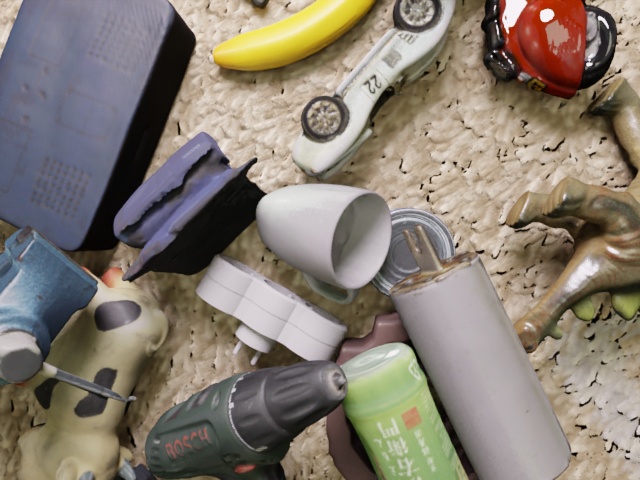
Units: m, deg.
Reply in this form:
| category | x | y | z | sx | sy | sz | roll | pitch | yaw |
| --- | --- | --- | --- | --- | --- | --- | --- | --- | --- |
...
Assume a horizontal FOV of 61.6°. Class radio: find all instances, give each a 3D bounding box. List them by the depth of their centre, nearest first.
| category | x | y | z | sx | sy | sz | roll | pitch | yaw |
| --- | --- | --- | --- | --- | --- | --- | --- | --- | --- |
| radio | -0.217 | -0.115 | 0.483 | 0.131 | 0.073 | 0.229 | 22 | 90 | 2 |

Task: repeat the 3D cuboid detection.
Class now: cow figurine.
| category | x | y | z | sx | sy | sz | roll | pitch | yaw |
| --- | --- | --- | --- | --- | --- | --- | --- | --- | --- |
| cow figurine | -0.198 | 0.133 | 0.471 | 0.127 | 0.085 | 0.195 | 29 | 91 | 21 |

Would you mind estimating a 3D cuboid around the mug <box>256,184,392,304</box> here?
| category | x | y | z | sx | sy | sz | roll | pitch | yaw |
| --- | --- | --- | --- | --- | --- | --- | --- | --- | --- |
| mug | -0.001 | -0.001 | 0.468 | 0.081 | 0.107 | 0.109 | -36 | 130 | -34 |

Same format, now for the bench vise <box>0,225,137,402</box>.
| category | x | y | z | sx | sy | sz | roll | pitch | yaw |
| --- | --- | --- | --- | --- | --- | --- | --- | --- | --- |
| bench vise | -0.278 | 0.095 | 0.385 | 0.224 | 0.128 | 0.240 | 25 | 67 | 38 |

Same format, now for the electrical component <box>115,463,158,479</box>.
| category | x | y | z | sx | sy | sz | roll | pitch | yaw |
| --- | --- | --- | --- | --- | --- | --- | --- | --- | --- |
| electrical component | -0.186 | 0.250 | 0.501 | 0.075 | 0.048 | 0.119 | -43 | 91 | 2 |

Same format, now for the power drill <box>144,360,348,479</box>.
| category | x | y | z | sx | sy | sz | roll | pitch | yaw |
| --- | --- | --- | --- | --- | --- | --- | --- | --- | --- |
| power drill | -0.035 | 0.204 | 0.442 | 0.232 | 0.086 | 0.207 | -21 | 107 | 34 |

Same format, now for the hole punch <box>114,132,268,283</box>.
| category | x | y | z | sx | sy | sz | roll | pitch | yaw |
| --- | --- | --- | --- | --- | --- | --- | --- | --- | --- |
| hole punch | -0.117 | -0.037 | 0.463 | 0.142 | 0.115 | 0.092 | -41 | 82 | 2 |

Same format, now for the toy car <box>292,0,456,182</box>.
| category | x | y | z | sx | sy | sz | roll | pitch | yaw |
| --- | --- | --- | --- | --- | --- | --- | --- | --- | --- |
| toy car | 0.050 | -0.137 | 0.472 | 0.056 | 0.073 | 0.201 | 42 | 92 | 4 |

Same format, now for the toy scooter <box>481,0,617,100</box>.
| category | x | y | z | sx | sy | sz | roll | pitch | yaw |
| --- | --- | --- | --- | --- | --- | --- | --- | --- | --- |
| toy scooter | 0.176 | -0.212 | 0.468 | 0.135 | 0.075 | 0.183 | -3 | 88 | 2 |

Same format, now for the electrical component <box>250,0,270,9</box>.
| category | x | y | z | sx | sy | sz | roll | pitch | yaw |
| --- | --- | --- | --- | --- | --- | --- | --- | --- | --- |
| electrical component | -0.069 | -0.265 | 0.499 | 0.063 | 0.021 | 0.094 | -43 | 90 | 3 |

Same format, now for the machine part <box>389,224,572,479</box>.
| category | x | y | z | sx | sy | sz | roll | pitch | yaw |
| --- | --- | --- | --- | --- | --- | --- | --- | --- | --- |
| machine part | 0.123 | 0.099 | 0.417 | 0.079 | 0.079 | 0.243 | -27 | 91 | 2 |

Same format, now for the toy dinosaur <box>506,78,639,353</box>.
| category | x | y | z | sx | sy | sz | roll | pitch | yaw |
| --- | --- | --- | --- | --- | --- | --- | --- | --- | --- |
| toy dinosaur | 0.325 | -0.064 | 0.457 | 0.198 | 0.105 | 0.471 | 43 | 88 | -6 |

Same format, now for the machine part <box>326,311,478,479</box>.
| category | x | y | z | sx | sy | sz | roll | pitch | yaw |
| --- | --- | --- | --- | --- | --- | --- | --- | --- | --- |
| machine part | 0.089 | 0.149 | 0.487 | 0.179 | 0.056 | 0.179 | 0 | 92 | 3 |
